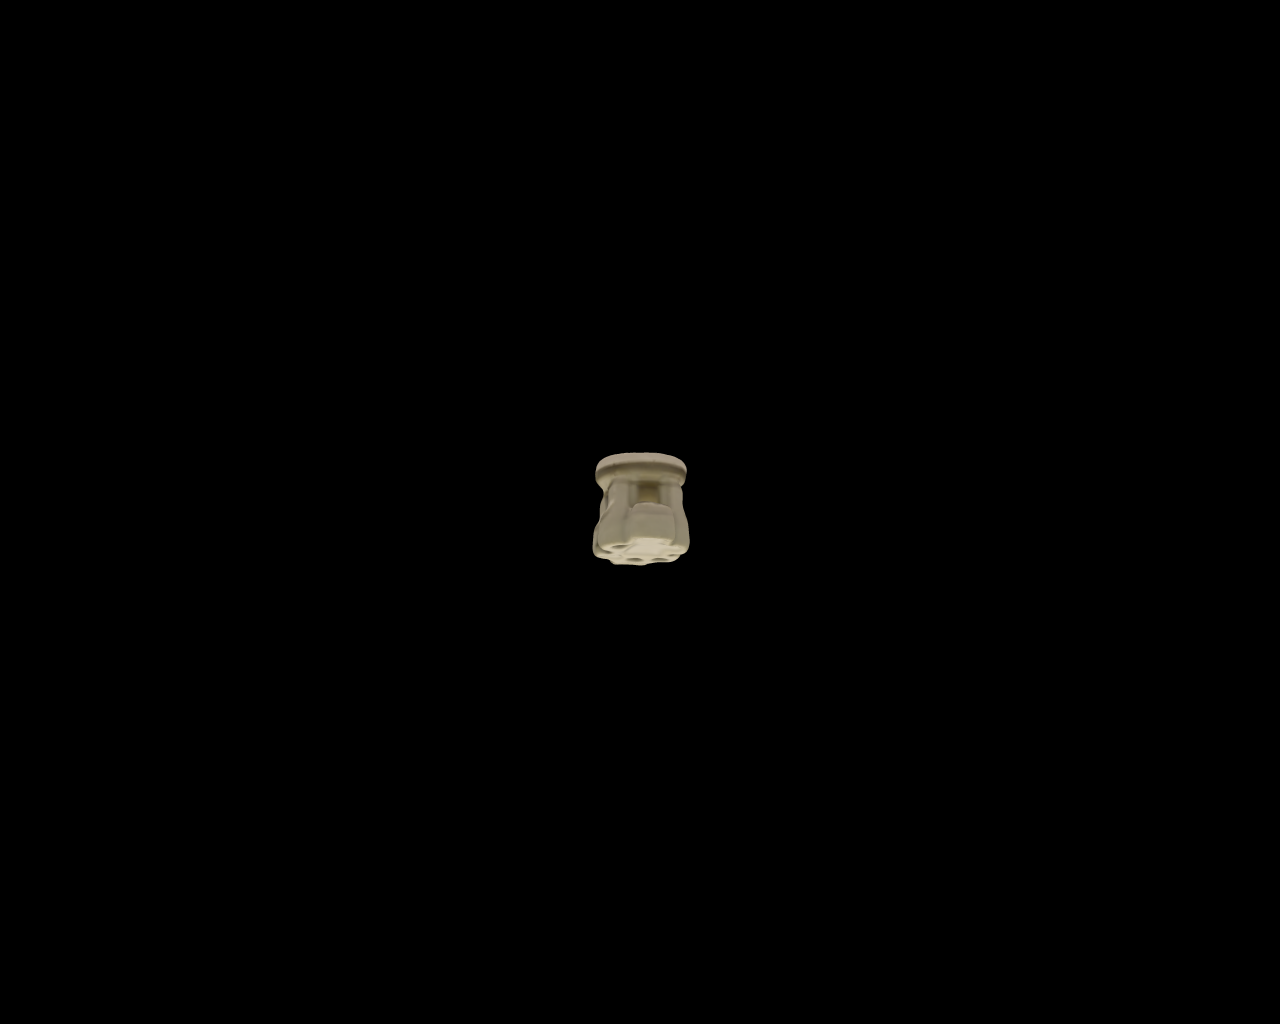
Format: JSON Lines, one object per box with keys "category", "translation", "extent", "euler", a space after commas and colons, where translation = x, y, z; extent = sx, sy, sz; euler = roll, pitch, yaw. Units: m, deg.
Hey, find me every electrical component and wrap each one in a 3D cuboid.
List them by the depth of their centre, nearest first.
{"category": "electrical component", "translation": [0.001, -0.003, 0.650], "extent": [0.058, 0.057, 0.078], "euler": [3, -16, -11]}
